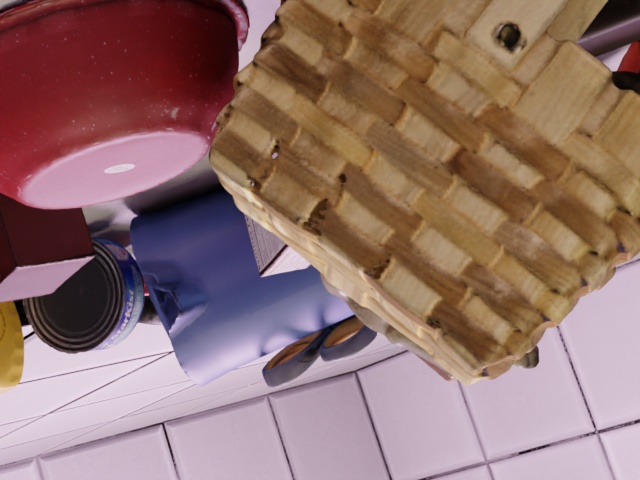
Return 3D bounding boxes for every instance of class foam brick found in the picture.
[{"bbox_3d":[-0.184,0.002,0.664,0.052,0.051,0.078,-9,166,-38],"label":"foam brick"}]

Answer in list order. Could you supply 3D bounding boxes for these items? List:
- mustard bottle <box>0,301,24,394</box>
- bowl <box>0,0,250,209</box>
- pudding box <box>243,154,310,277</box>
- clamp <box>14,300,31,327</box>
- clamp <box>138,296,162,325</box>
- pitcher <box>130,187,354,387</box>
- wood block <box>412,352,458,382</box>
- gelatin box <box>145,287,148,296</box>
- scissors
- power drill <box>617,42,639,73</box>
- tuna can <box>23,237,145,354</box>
[{"bbox_3d":[-0.266,0.056,0.677,0.058,0.096,0.191,-21,169,15],"label":"mustard bottle"},{"bbox_3d":[-0.102,-0.056,0.494,0.162,0.055,0.162,-18,170,-4],"label":"bowl"},{"bbox_3d":[-0.019,-0.036,0.642,0.039,0.090,0.114,-13,168,-19],"label":"pudding box"},{"bbox_3d":[-0.298,0.068,0.841,0.171,0.039,0.120,-17,167,-6],"label":"clamp"},{"bbox_3d":[-0.116,0.057,0.945,0.209,0.036,0.165,5,-172,-32],"label":"clamp"},{"bbox_3d":[-0.005,0.001,0.785,0.243,0.149,0.145,-22,135,2],"label":"pitcher"},{"bbox_3d":[0.153,0.016,0.947,0.206,0.090,0.090,-55,159,13],"label":"wood block"},{"bbox_3d":[-0.168,0.031,0.844,0.089,0.030,0.073,-6,177,30],"label":"gelatin box"},{"bbox_3d":[0.031,0.056,0.815,0.096,0.016,0.201,-18,-168,41],"label":"scissors"},{"bbox_3d":[0.185,-0.054,0.775,0.184,0.057,0.188,-60,-173,-26],"label":"power drill"},{"bbox_3d":[-0.172,0.039,0.780,0.086,0.086,0.033,-22,170,19],"label":"tuna can"}]
